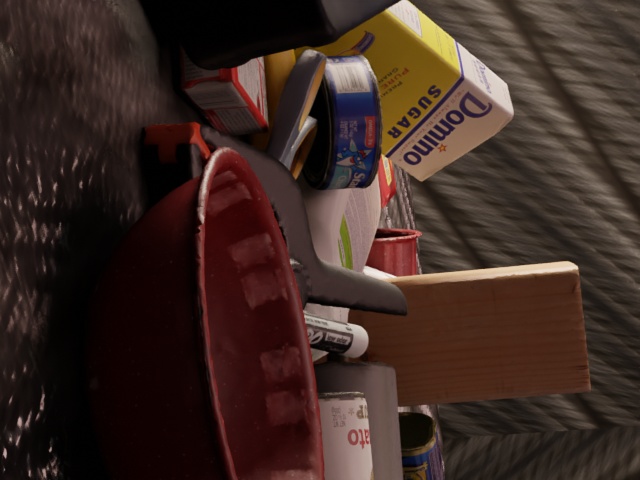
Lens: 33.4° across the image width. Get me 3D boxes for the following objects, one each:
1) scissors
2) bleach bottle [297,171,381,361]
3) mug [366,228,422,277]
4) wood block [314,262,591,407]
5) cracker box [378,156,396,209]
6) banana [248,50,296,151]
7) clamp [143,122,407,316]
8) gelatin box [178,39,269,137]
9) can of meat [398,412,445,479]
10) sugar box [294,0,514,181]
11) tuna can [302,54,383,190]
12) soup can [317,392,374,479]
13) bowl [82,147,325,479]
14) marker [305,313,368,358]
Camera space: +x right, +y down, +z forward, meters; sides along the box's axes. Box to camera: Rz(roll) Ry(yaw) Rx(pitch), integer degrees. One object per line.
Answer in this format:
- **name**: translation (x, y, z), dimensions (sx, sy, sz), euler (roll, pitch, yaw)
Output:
- **scissors**: translation (-0.028, -0.040, 0.561), dimensions (0.201, 0.016, 0.096), euler (-60, 166, -64)
- **bleach bottle**: translation (-0.005, 0.001, 0.712), dimensions (0.250, 0.068, 0.102), euler (-71, 151, -66)
- **mug**: translation (0.038, 0.035, 0.951), dimensions (0.117, 0.093, 0.081), euler (-9, 100, -51)
- **wood block**: translation (0.088, 0.071, 0.793), dimensions (0.090, 0.206, 0.091), euler (-10, 95, -82)
- **cracker box**: translation (0.020, -0.133, 0.948), dimensions (0.164, 0.072, 0.214), euler (-37, 121, -82)
- **banana**: translation (-0.035, -0.113, 0.648), dimensions (0.069, 0.037, 0.198), euler (-82, 164, -68)
- **clamp**: translation (-0.019, 0.022, 0.513), dimensions (0.164, 0.036, 0.210), euler (-56, 134, -42)
- **gelatin box**: translation (-0.051, -0.100, 0.555), dimensions (0.089, 0.030, 0.073), euler (51, 33, -76)
- **can of meat**: translation (0.043, 0.177, 0.787), dimensions (0.057, 0.102, 0.084), euler (-76, 157, -65)
- **sugar box**: translation (0.047, -0.115, 0.748), dimensions (0.176, 0.093, 0.048), euler (32, 39, -33)
- **tuna can**: translation (0.010, -0.074, 0.677), dimensions (0.086, 0.033, 0.086), euler (175, -90, -74)
- **soup can**: translation (-0.003, 0.140, 0.599), dimensions (0.068, 0.068, 0.102), euler (52, 32, -75)
- **bowl**: translation (-0.042, 0.050, 0.385), dimensions (0.162, 0.055, 0.162), euler (-11, 90, -82)
- **marker**: translation (-0.016, 0.046, 0.569), dimensions (0.120, 0.020, 0.020), euler (19, 62, -51)
